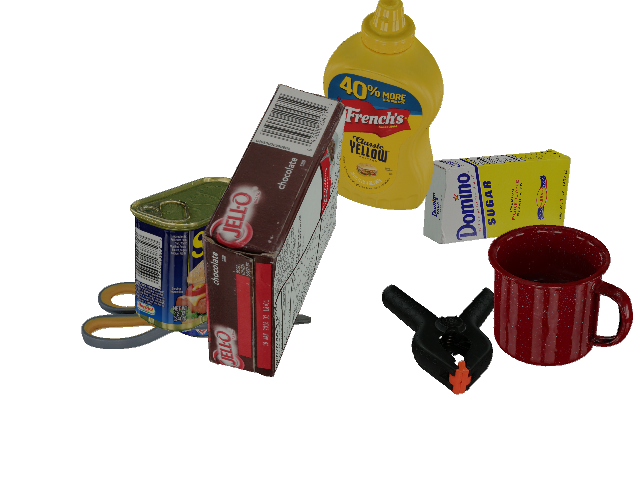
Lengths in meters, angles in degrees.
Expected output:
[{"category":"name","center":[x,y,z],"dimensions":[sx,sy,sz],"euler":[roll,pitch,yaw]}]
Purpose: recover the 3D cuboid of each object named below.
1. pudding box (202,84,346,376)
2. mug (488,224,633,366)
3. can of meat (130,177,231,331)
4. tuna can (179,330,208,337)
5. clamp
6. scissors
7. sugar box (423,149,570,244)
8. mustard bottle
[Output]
[{"category":"pudding box","center":[-0.021,-0.005,0.517],"dimensions":[0.039,0.113,0.090],"euler":[16,-42,10]},{"category":"mug","center":[0.189,0.048,0.838],"dimensions":[0.117,0.081,0.093],"euler":[17,36,32]},{"category":"can of meat","center":[-0.089,0.009,0.773],"dimensions":[0.058,0.084,0.101],"euler":[19,26,30]},{"category":"tuna can","center":[-0.129,0.068,1.178],"dimensions":[0.086,0.034,0.086],"euler":[1,36,-1]},{"category":"clamp","center":[0.138,0.092,1.075],"dimensions":[0.120,0.039,0.171],"euler":[-8,32,-8]},{"category":"scissors","center":[-0.118,0.061,0.975],"dimensions":[0.201,0.016,0.096],"euler":[-8,35,-14]},{"category":"sugar box","center":[0.208,-0.052,1.256],"dimensions":[0.176,0.093,0.048],"euler":[-9,21,-26]},{"category":"mustard bottle","center":[0.050,-0.112,0.862],"dimensions":[0.096,0.192,0.058],"euler":[19,49,15]}]
